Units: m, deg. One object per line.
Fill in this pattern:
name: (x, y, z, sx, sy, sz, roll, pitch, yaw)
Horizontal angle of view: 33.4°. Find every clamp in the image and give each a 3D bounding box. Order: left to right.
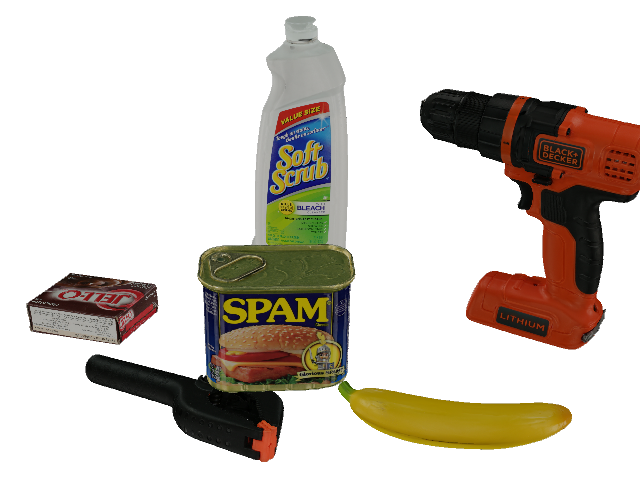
clamp: (-0.087, 0.133, 0.930, 0.164, 0.036, 0.210, -6, 18, -38)

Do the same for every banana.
banana: (0.110, 0.143, 0.877, 0.198, 0.037, 0.069, 8, 29, 5)

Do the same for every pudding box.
pudding box: (-0.247, 0.073, 1.160, 0.114, 0.039, 0.090, 4, 21, 19)

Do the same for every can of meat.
can of meat: (-0.029, 0.053, 0.714, 0.102, 0.084, 0.057, -1, 28, -3)

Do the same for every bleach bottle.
bleach bottle: (-0.024, -0.098, 1.069, 0.102, 0.251, 0.068, 1, 27, 6)

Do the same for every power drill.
power drill: (0.157, -0.019, 0.818, 0.185, 0.188, 0.057, 17, 34, 26)
